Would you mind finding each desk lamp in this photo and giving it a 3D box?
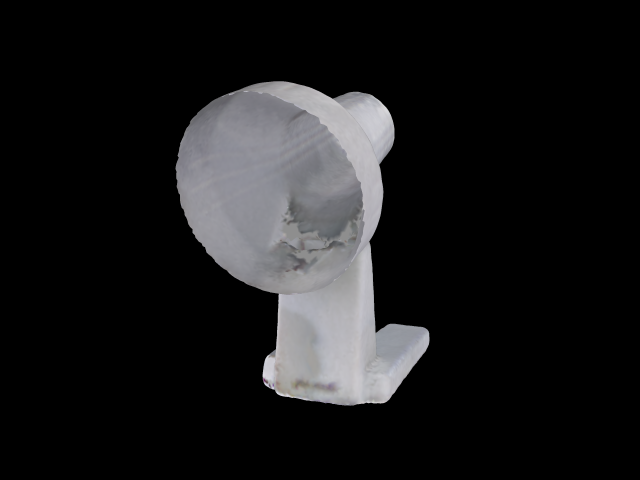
[{"bbox_3d":[0.004,0.001,0.400,0.117,0.213,0.204,4,10,24],"label":"desk lamp"}]
